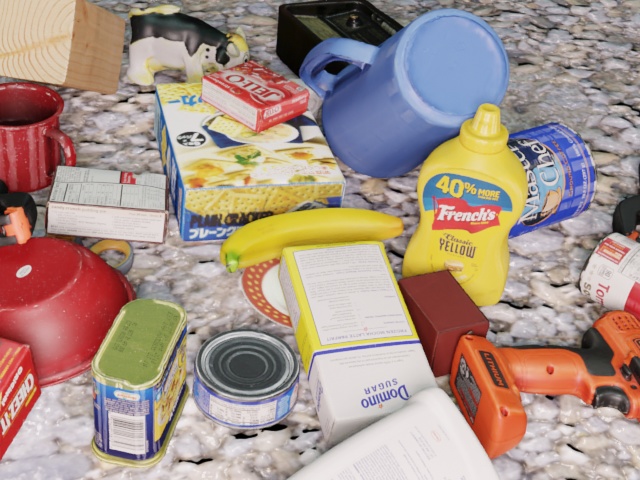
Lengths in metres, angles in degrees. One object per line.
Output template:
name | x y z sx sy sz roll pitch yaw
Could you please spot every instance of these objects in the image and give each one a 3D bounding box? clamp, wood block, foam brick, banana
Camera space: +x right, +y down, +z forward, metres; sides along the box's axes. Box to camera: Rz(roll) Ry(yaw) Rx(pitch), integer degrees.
clamp | 0.351 -0.033 1.114 0.171 0.039 0.120 -23 44 -35
clamp | -0.303 -0.021 0.936 0.210 0.036 0.164 1 23 41
wood block | -0.278 -0.209 1.135 0.091 0.090 0.206 9 6 2
foam brick | 0.102 0.071 0.917 0.051 0.053 0.078 -9 39 -21
banana | -0.017 0.000 0.970 0.197 0.037 0.070 -15 35 -34

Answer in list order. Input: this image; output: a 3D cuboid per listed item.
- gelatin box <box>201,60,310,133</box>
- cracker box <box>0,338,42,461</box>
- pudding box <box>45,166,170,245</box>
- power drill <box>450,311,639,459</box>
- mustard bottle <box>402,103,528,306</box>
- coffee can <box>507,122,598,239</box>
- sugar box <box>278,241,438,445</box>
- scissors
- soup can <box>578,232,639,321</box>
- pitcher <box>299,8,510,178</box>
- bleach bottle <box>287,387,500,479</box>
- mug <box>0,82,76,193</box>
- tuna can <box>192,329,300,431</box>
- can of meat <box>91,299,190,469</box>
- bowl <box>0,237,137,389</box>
gelatin box | -0.067 -0.150 1.099 0.089 0.030 0.073 32 41 31
cracker box | -0.328 0.124 0.738 0.214 0.072 0.164 14 48 10
pudding box | -0.199 -0.034 1.009 0.113 0.039 0.090 3 26 -9
power drill | 0.211 0.129 0.853 0.187 0.057 0.184 -1 32 -15
mustard bottle | 0.133 -0.033 0.947 0.096 0.192 0.058 16 36 12
coffee can | 0.189 -0.054 1.062 0.140 0.103 0.103 -17 42 -29
sugar box | 0.030 0.080 0.874 0.093 0.048 0.176 -5 51 -15
scissors | -0.205 0.050 0.927 0.096 0.016 0.202 -4 37 -14
soup can | 0.297 0.044 0.974 0.102 0.068 0.068 32 43 32
pitcher | 0.081 -0.146 1.040 0.149 0.145 0.243 -17 -1 -13
bleach bottle | 0.000 0.191 0.712 0.250 0.068 0.103 -20 67 -30
mug | -0.290 -0.096 1.060 0.117 0.081 0.093 20 38 18
tuna can | -0.059 0.110 0.852 0.086 0.034 0.086 4 36 -3
can of meat | -0.134 0.105 0.803 0.057 0.084 0.102 10 36 5
bowl | -0.234 0.046 0.870 0.162 0.055 0.162 -4 39 3
